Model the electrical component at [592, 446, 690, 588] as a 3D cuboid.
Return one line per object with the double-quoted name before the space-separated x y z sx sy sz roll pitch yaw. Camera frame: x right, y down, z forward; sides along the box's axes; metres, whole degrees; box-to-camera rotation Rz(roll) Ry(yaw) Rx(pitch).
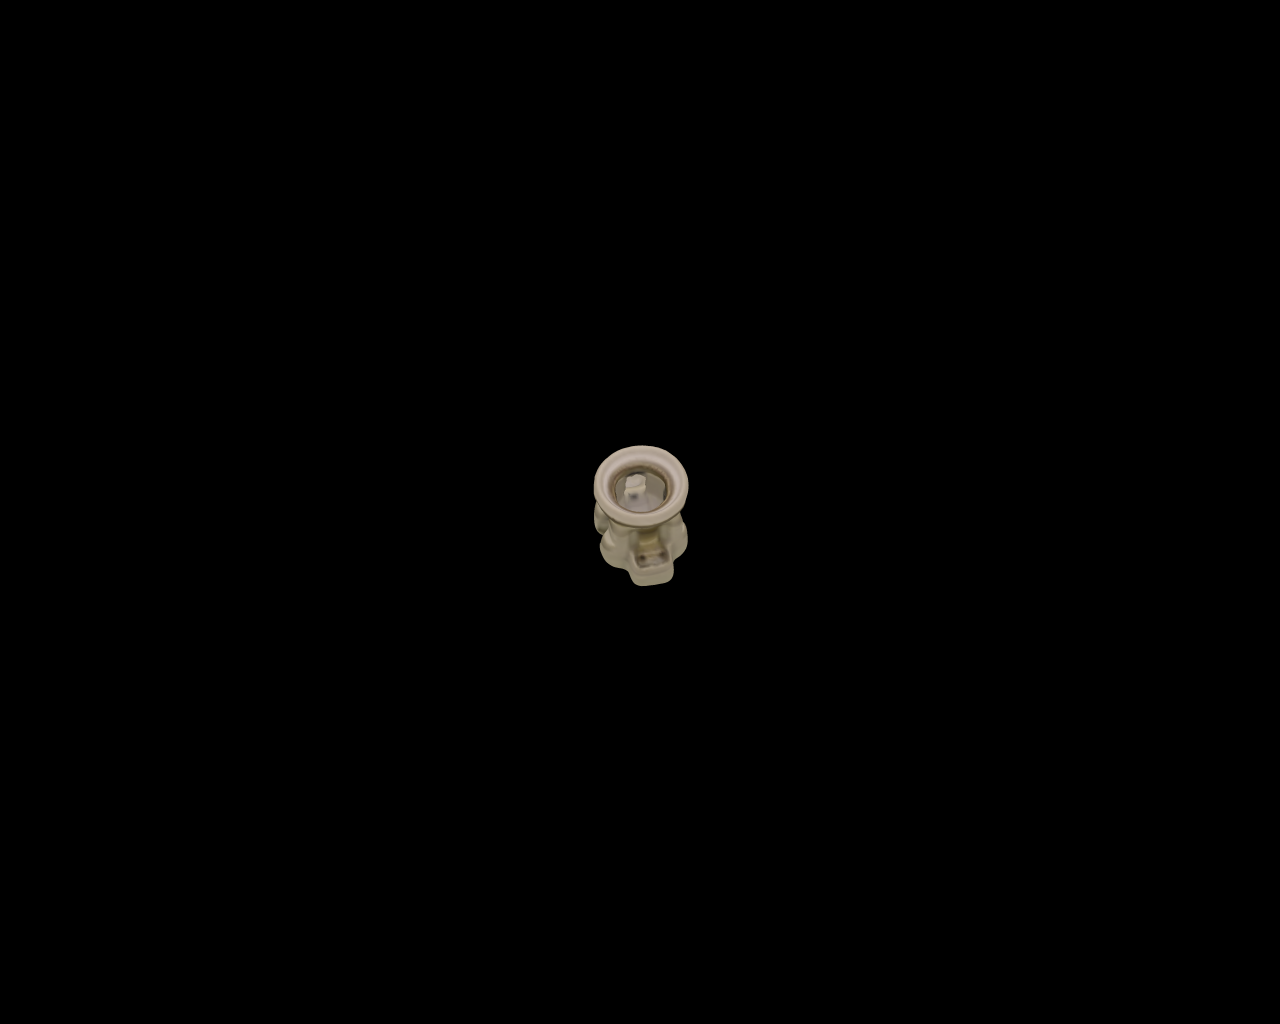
"electrical component" 0.001 -0.003 0.650 0.058 0.078 0.056 -9 -36 -7
